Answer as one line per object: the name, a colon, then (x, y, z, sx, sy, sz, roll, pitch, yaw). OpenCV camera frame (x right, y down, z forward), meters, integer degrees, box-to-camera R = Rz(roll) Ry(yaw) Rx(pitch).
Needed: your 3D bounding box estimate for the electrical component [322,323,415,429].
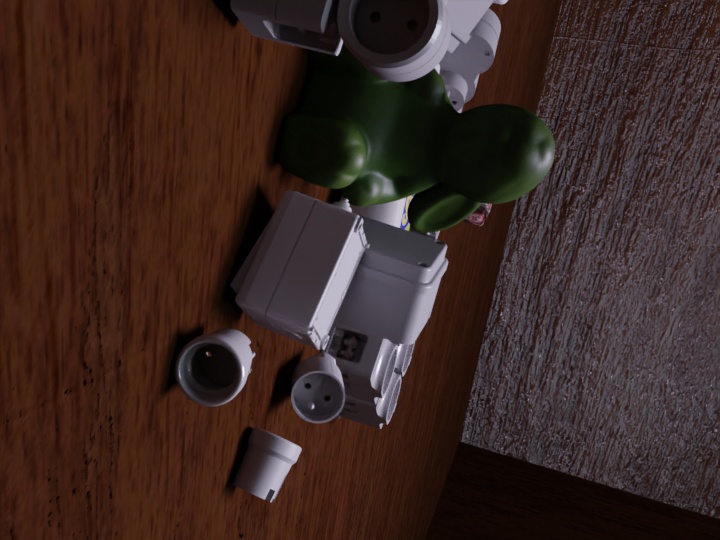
electrical component: (0.012, 0.084, 1.089, 0.186, 0.060, 0.105, 80, 27, -67)

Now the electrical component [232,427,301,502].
electrical component: (-0.071, 0.147, 0.812, 0.040, 0.040, 0.046, 69, 44, -73)

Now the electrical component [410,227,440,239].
electrical component: (0.066, -0.069, 1.162, 0.078, 0.058, 0.057, 79, 31, -67)

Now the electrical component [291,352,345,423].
electrical component: (-0.036, 0.095, 0.894, 0.081, 0.043, 0.043, -114, -143, -80)

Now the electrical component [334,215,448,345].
electrical component: (0.000, 0.000, 0.768, 0.078, 0.113, 0.057, -48, 154, -67)

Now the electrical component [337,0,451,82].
electrical component: (0.031, -0.164, 0.548, 0.074, 0.052, 0.138, 2, 102, -79)

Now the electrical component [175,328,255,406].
electrical component: (-0.082, 0.054, 0.625, 0.046, 0.040, 0.040, -48, 152, -80)

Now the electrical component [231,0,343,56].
electrical component: (-0.029, -0.162, 0.542, 0.050, 0.056, 0.089, 36, 69, -78)

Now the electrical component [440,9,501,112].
electrical component: (0.078, -0.165, 0.960, 0.138, 0.052, 0.073, 118, -10, -56)

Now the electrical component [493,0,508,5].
electrical component: (0.084, -0.257, 0.896, 0.056, 0.089, 0.050, -13, 118, -78)

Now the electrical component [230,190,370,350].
electrical component: (-0.036, -0.007, 0.693, 0.061, 0.061, 0.096, 72, 41, -74)

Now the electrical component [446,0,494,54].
electrical component: (0.037, -0.195, 0.708, 0.057, 0.078, 0.113, -53, 160, 12)
